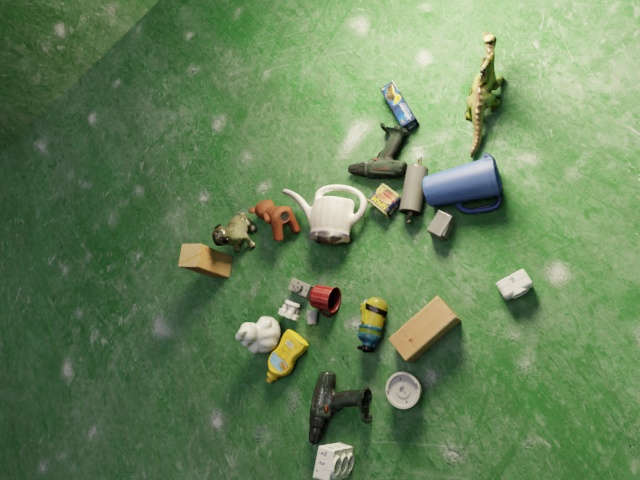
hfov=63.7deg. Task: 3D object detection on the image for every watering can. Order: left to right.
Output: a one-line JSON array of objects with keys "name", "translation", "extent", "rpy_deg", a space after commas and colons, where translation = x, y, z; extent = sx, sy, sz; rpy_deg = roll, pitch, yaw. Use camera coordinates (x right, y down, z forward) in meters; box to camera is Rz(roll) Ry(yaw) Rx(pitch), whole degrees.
[{"name": "watering can", "translation": [0.006, -0.095, 1.896], "extent": [0.347, 0.103, 0.227], "rpy_deg": [2, 75, 25]}]

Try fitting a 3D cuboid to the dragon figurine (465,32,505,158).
[{"name": "dragon figurine", "translation": [0.538, -0.503, 1.713], "extent": [0.122, 0.239, 0.416], "rpy_deg": [6, 74, 22]}]

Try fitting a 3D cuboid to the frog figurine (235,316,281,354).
[{"name": "frog figurine", "translation": [-0.216, 0.333, 1.823], "extent": [0.124, 0.158, 0.137], "rpy_deg": [34, 90, 29]}]
